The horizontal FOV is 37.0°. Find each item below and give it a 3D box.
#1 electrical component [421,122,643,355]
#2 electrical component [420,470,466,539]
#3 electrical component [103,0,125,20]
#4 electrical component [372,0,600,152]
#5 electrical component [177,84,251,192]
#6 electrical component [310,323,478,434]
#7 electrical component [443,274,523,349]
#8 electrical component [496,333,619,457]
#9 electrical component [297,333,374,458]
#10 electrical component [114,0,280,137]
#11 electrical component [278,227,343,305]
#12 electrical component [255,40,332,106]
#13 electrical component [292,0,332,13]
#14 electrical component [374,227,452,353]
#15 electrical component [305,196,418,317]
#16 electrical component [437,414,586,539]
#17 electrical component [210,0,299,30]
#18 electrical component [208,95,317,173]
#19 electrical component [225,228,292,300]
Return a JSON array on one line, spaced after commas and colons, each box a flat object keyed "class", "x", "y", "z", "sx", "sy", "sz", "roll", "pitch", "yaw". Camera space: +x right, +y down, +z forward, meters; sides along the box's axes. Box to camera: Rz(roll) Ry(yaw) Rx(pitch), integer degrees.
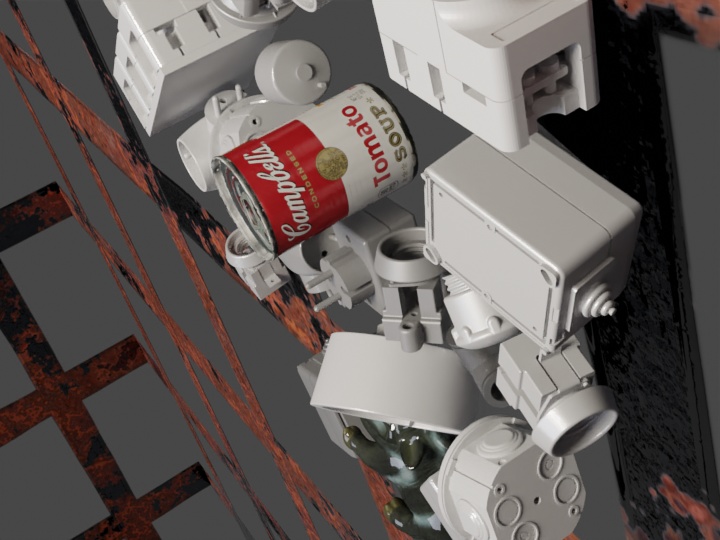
[{"class": "electrical component", "x": 0.081, "y": -0.015, "z": 0.473, "sx": 0.096, "sy": 0.061, "sz": 0.061, "roll": 41, "pitch": 156, "yaw": 29}, {"class": "electrical component", "x": 0.080, "y": 0.152, "z": 0.739, "sx": 0.047, "sy": 0.066, "sz": 0.076, "roll": 56, "pitch": 163, "yaw": 14}, {"class": "electrical component", "x": -0.194, "y": -0.248, "z": 0.899, "sx": 0.077, "sy": 0.044, "sz": 0.079, "roll": 57, "pitch": 163, "yaw": 12}, {"class": "electrical component", "x": 0.048, "y": -0.097, "z": 0.434, "sx": 0.089, "sy": 0.050, "sz": 0.055, "roll": 43, "pitch": 157, "yaw": 45}, {"class": "electrical component", "x": -0.093, "y": -0.104, "z": 0.788, "sx": 0.044, "sy": 0.077, "sz": 0.079, "roll": 52, "pitch": 161, "yaw": 27}, {"class": "electrical component", "x": 0.026, "y": 0.068, "z": 0.699, "sx": 0.108, "sy": 0.108, "sz": 0.060, "roll": 156, "pitch": 126, "yaw": -73}, {"class": "electrical component", "x": 0.065, "y": 0.009, "z": 0.581, "sx": 0.062, "sy": 0.048, "sz": 0.048, "roll": 67, "pitch": 163, "yaw": 0}, {"class": "electrical component", "x": 0.102, "y": 0.063, "z": 0.561, "sx": 0.055, "sy": 0.048, "sz": 0.066, "roll": 59, "pitch": 165, "yaw": 32}, {"class": "electrical component", "x": -0.005, "y": 0.101, "z": 0.907, "sx": 0.061, "sy": 0.062, "sz": 0.096, "roll": 23, "pitch": 140, "yaw": 64}, {"class": "electrical component", "x": -0.120, "y": -0.158, "z": 0.753, "sx": 0.061, "sy": 0.089, "sz": 0.150, "roll": 60, "pitch": 164, "yaw": 0}, {"class": "electrical component", "x": -0.032, "y": -0.008, "z": 0.835, "sx": 0.077, "sy": 0.043, "sz": 0.079, "roll": 21, "pitch": 139, "yaw": 65}, {"class": "electrical component", "x": -0.048, "y": -0.126, "z": 0.685, "sx": 0.078, "sy": 0.040, "sz": 0.040, "roll": 22, "pitch": 139, "yaw": 64}, {"class": "electrical component", "x": -0.035, "y": -0.175, "z": 0.522, "sx": 0.099, "sy": 0.064, "sz": 0.099, "roll": 52, "pitch": 162, "yaw": 25}, {"class": "electrical component", "x": 0.035, "y": 0.008, "z": 0.644, "sx": 0.048, "sy": 0.066, "sz": 0.055, "roll": 2, "pitch": 123, "yaw": 21}, {"class": "electrical component", "x": 0.000, "y": 0.000, "z": 0.694, "sx": 0.047, "sy": 0.077, "sz": 0.065, "roll": 38, "pitch": 152, "yaw": 52}, {"class": "electrical component", "x": 0.091, "y": 0.131, "z": 0.648, "sx": 0.051, "sy": 0.080, "sz": 0.080, "roll": 15, "pitch": 133, "yaw": 60}, {"class": "electrical component", "x": -0.059, "y": -0.173, "z": 0.607, "sx": 0.078, "sy": 0.058, "sz": 0.057, "roll": 54, "pitch": 160, "yaw": 17}, {"class": "electrical component", "x": -0.058, "y": -0.079, "z": 0.728, "sx": 0.051, "sy": 0.080, "sz": 0.080, "roll": 8, "pitch": 127, "yaw": 63}, {"class": "electrical component", "x": -0.099, "y": -0.010, "z": 1.025, "sx": 0.066, "sy": 0.048, "sz": 0.055, "roll": 45, "pitch": 165, "yaw": 41}]
